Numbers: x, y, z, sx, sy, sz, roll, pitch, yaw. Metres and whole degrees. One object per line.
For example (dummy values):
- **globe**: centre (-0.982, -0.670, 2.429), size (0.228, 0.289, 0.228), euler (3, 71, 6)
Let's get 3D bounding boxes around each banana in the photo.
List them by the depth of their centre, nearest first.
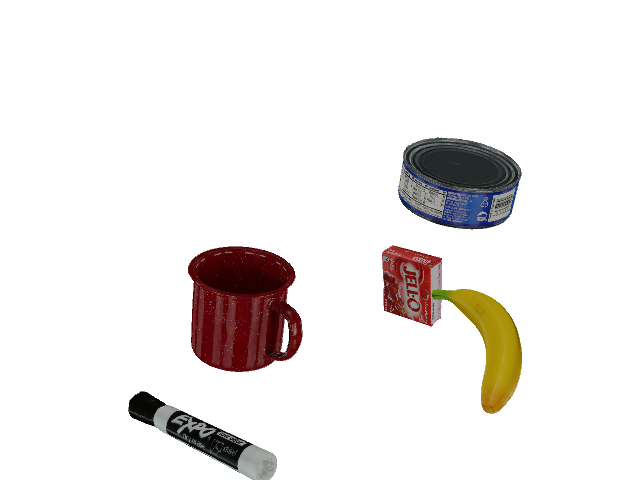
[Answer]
- **banana**: centre (0.179, 0.108, 1.138), size (0.069, 0.037, 0.198), euler (-24, 35, 4)

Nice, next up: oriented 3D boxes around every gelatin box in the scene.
- **gelatin box**: centre (0.116, 0.057, 1.355), size (0.073, 0.089, 0.030), euler (17, 33, 34)

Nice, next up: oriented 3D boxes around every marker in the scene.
- **marker**: centre (-0.076, 0.119, 0.657), size (0.121, 0.020, 0.020), euler (17, 11, 39)

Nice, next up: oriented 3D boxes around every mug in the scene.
- **mug**: centre (-0.062, 0.066, 0.933), size (0.117, 0.081, 0.093), euler (23, 30, 31)

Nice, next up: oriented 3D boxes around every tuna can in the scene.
- **tuna can**: centre (0.100, -0.042, 0.774), size (0.086, 0.034, 0.086), euler (6, 29, -3)
